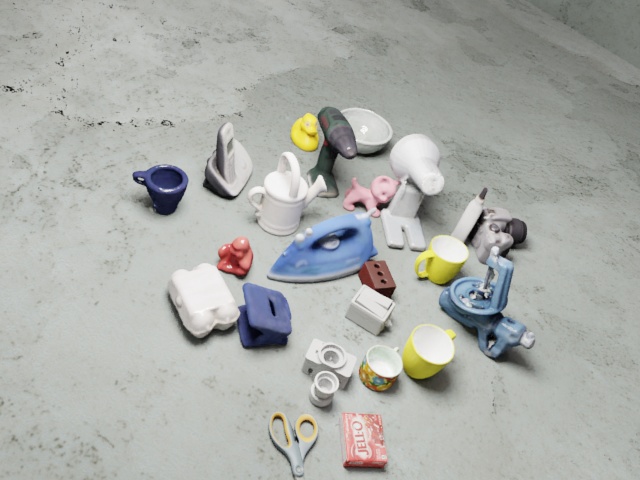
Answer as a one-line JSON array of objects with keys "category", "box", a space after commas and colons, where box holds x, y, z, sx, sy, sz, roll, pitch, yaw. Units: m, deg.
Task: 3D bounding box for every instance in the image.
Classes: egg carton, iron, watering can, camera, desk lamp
[{"category": "egg carton", "box": [-0.226, 0.113, 1.098, 0.107, 0.069, 0.150, -16, 54, -31]}, {"category": "iron", "box": [0.011, 0.004, 1.232, 0.259, 0.141, 0.118, -16, 54, -31]}, {"category": "watering can", "box": [-0.071, -0.113, 1.280, 0.173, 0.194, 0.100, -26, 59, -36]}, {"category": "camera", "box": [0.455, -0.020, 1.434, 0.137, 0.101, 0.143, 5, 46, -14]}, {"category": "desk lamp", "box": [0.227, -0.118, 1.372, 0.118, 0.213, 0.203, 5, 46, -13]}]

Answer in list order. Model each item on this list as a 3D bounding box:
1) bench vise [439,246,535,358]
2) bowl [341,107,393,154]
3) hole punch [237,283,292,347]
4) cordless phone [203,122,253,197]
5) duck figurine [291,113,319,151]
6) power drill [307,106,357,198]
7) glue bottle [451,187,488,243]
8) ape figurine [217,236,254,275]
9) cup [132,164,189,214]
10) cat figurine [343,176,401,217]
[{"category": "bench vise", "box": [0.367, 0.122, 1.181, 0.207, 0.220, 0.122, 29, 45, 11]}, {"category": "bowl", "box": [0.115, -0.294, 1.604, 0.167, 0.075, 0.167, 10, 45, -9]}, {"category": "hole punch", "box": [-0.103, 0.139, 1.099, 0.101, 0.091, 0.108, -1, 48, -20]}, {"category": "cordless phone", "box": [-0.206, -0.206, 1.332, 0.094, 0.185, 0.147, 19, 44, 0]}, {"category": "duck figurine", "box": [-0.035, -0.305, 1.557, 0.078, 0.086, 0.104, -6, 50, -24]}, {"category": "power drill", "box": [0.030, -0.209, 1.398, 0.076, 0.208, 0.229, 1, 47, -18]}, {"category": "glue bottle", "box": [0.368, -0.062, 1.394, 0.037, 0.173, 0.078, 28, 45, 10]}, {"category": "ape figurine", "box": [-0.169, 0.028, 1.184, 0.076, 0.092, 0.077, -19, 55, -32]}, {"category": "cup", "box": [-0.350, -0.106, 1.251, 0.118, 0.095, 0.091, 10, 45, -9]}, {"category": "cat figurine", "box": [0.132, -0.123, 1.413, 0.128, 0.118, 0.067, 12, 45, -7]}]
